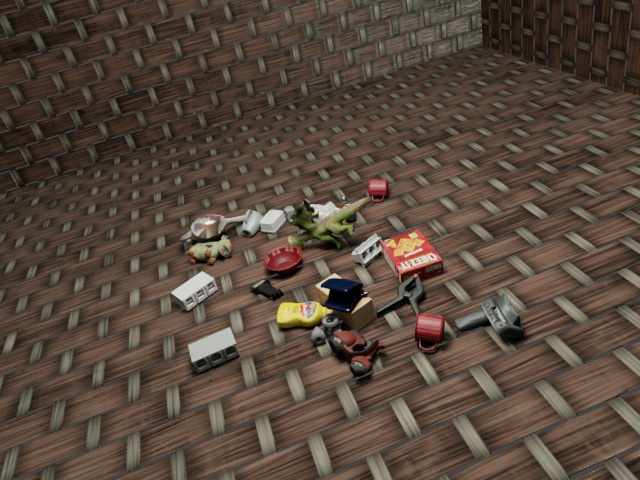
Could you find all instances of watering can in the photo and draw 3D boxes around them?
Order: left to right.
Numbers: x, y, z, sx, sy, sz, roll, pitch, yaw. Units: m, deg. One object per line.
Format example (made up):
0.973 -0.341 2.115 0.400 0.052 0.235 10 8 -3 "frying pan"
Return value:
-0.465 -0.065 2.329 0.350 0.104 0.222 -23 -1 -17 "watering can"

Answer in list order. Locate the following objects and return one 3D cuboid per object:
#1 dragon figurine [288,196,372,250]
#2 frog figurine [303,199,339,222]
0.004 -0.074 2.052 0.242 0.402 0.125 16 42 -26 "dragon figurine"
0.007 -0.116 2.304 0.159 0.122 0.138 7 6 -39 "frog figurine"
